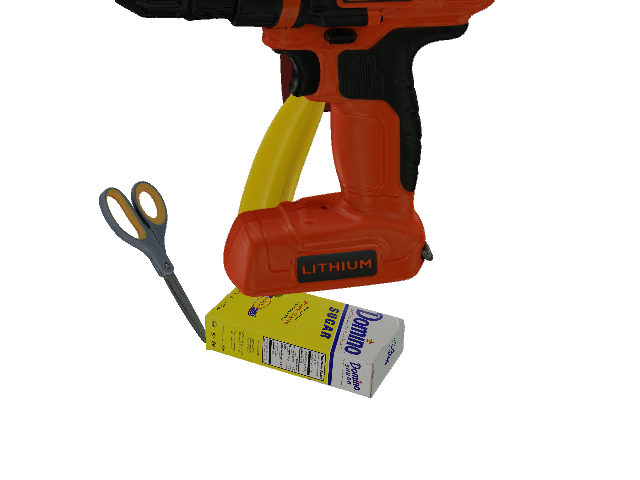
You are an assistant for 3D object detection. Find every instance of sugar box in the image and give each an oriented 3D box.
[{"bbox_3d":[-0.015,0.091,1.039,0.176,0.048,0.093,11,28,20],"label":"sugar box"}]

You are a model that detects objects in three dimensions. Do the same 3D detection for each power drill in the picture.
[{"bbox_3d":[-0.008,-0.065,0.514,0.184,0.188,0.057,-4,33,-13],"label":"power drill"}]

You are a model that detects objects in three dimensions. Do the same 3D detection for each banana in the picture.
[{"bbox_3d":[-0.030,-0.034,0.793,0.070,0.197,0.037,-20,-41,40],"label":"banana"}]

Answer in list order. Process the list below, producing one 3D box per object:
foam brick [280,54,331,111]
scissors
[{"bbox_3d":[0.009,-0.145,0.957,0.078,0.051,0.053,-7,19,-23],"label":"foam brick"},{"bbox_3d":[-0.173,0.014,1.210,0.016,0.201,0.096,-27,18,37],"label":"scissors"}]
